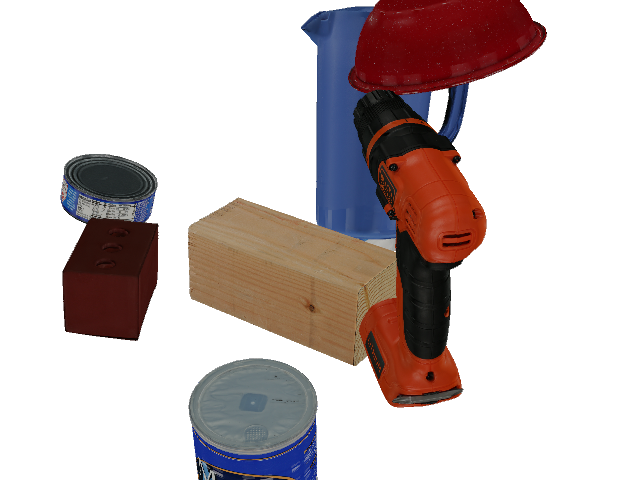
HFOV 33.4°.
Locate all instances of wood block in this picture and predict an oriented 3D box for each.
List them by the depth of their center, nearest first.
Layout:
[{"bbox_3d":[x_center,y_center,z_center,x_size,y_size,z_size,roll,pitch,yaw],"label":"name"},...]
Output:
[{"bbox_3d":[-0.027,0.038,1.088,0.206,0.091,0.090,20,34,28],"label":"wood block"}]

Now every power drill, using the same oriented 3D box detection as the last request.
[{"bbox_3d":[0.059,0.006,0.742,0.057,0.188,0.184,-8,34,-9],"label":"power drill"}]

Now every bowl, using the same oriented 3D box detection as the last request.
[{"bbox_3d":[0.094,-0.171,0.846,0.162,0.055,0.162,-14,24,6],"label":"bowl"}]

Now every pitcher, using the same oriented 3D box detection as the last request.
[{"bbox_3d":[0.066,-0.128,1.154,0.149,0.243,0.144,9,13,29],"label":"pitcher"}]

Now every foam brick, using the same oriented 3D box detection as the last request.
[{"bbox_3d":[-0.146,0.026,0.751,0.053,0.051,0.078,6,29,-1],"label":"foam brick"}]

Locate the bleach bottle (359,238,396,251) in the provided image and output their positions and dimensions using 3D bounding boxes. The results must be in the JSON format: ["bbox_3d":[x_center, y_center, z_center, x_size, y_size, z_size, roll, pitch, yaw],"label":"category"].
[{"bbox_3d":[0.019,0.014,1.311,0.103,0.068,0.250,19,35,29],"label":"bleach bottle"}]

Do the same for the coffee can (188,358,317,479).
[{"bbox_3d":[-0.053,0.184,0.889,0.103,0.140,0.103,-1,36,0],"label":"coffee can"}]

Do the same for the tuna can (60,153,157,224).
[{"bbox_3d":[-0.195,-0.045,0.984,0.086,0.034,0.086,12,28,-7],"label":"tuna can"}]
